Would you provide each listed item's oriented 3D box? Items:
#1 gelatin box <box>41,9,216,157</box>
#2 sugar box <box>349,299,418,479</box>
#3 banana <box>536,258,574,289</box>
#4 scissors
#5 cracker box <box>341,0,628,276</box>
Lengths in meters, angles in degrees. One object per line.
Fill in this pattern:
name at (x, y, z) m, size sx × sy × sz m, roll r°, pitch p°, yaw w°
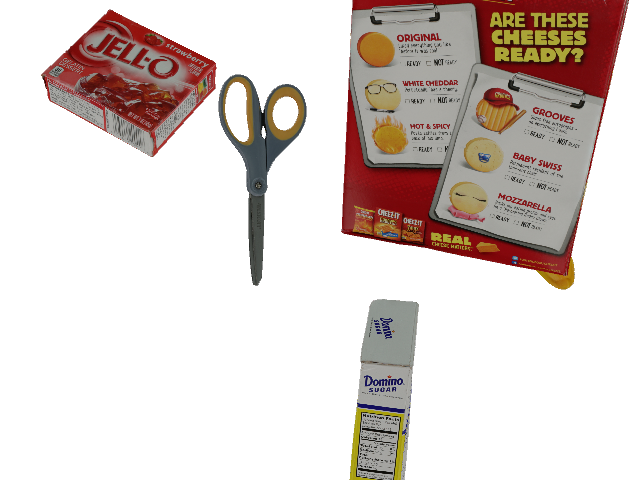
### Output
gelatin box at (-0.125, -0.105, 0.702) m, size 0.089 × 0.073 × 0.030 m, roll 29°, pitch -31°, yaw 14°
sugar box at (0.050, 0.145, 0.866) m, size 0.048 × 0.176 × 0.093 m, roll 4°, pitch 29°, yaw 7°
banana at (0.182, -0.001, 1.039) m, size 0.069 × 0.037 × 0.198 m, roll -39°, pitch 38°, yaw -23°
scissors at (-0.045, -0.065, 1.039) m, size 0.096 × 0.202 × 0.016 m, roll -16°, pitch 7°, yaw -17°
cracker box at (0.104, -0.091, 0.706) m, size 0.164 × 0.214 × 0.072 m, roll 11°, pitch 39°, yaw 12°
